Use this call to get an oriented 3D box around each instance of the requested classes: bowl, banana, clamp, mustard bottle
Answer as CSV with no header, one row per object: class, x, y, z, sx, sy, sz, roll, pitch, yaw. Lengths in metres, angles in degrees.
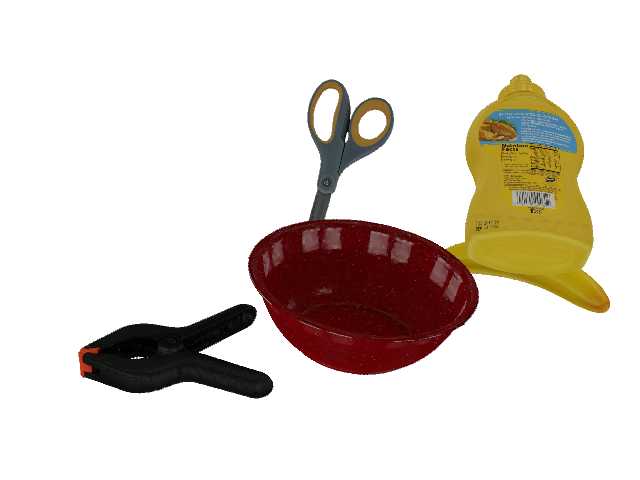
bowl,0.027,0.046,0.752,0.162,0.055,0.162,6,28,-3
banana,0.205,0.033,1.097,0.198,0.037,0.069,11,47,26
clamp,-0.128,0.097,0.964,0.171,0.039,0.120,3,27,-4
mustard bottle,0.167,-0.064,0.873,0.096,0.191,0.058,4,-37,2

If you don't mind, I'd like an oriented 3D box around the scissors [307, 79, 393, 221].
scissors,0.026,-0.063,1.060,0.096,0.202,0.016,-1,-12,3
